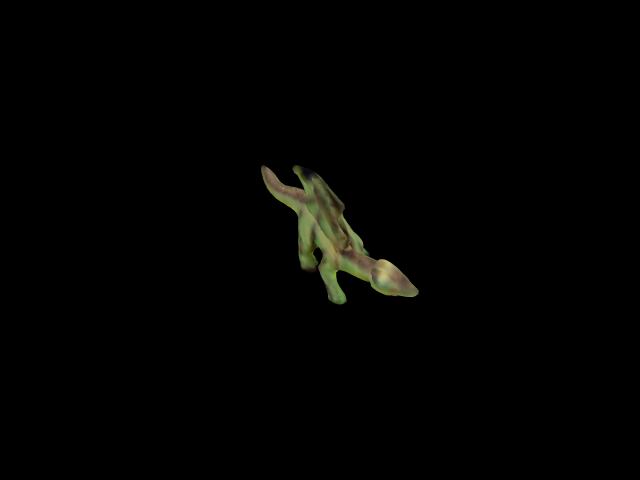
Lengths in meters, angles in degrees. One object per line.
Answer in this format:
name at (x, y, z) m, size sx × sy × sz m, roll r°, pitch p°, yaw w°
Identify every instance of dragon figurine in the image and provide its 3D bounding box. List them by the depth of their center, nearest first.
dragon figurine at (0.003, -0.043, 0.850) m, size 0.123 × 0.415 × 0.238 m, roll -36°, pitch -23°, yaw -17°
